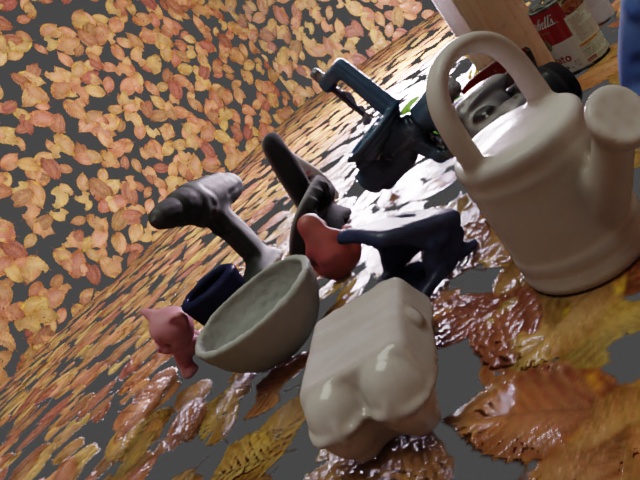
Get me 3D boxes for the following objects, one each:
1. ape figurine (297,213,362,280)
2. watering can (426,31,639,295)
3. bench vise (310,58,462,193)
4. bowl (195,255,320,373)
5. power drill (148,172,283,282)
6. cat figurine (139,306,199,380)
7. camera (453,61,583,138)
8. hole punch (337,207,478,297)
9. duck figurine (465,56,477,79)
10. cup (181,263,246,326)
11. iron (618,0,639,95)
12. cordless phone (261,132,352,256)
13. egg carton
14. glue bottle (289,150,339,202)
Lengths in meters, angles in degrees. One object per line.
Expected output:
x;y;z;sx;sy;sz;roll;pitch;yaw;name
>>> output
0.007;0.003;0.742;0.077;0.092;0.076;-31;17;24;ape figurine
0.153;-0.064;0.410;0.172;0.194;0.101;-20;25;49;watering can
0.100;-0.199;0.856;0.207;0.220;0.121;-34;17;17;bench vise
-0.058;0.096;0.659;0.167;0.075;0.167;-35;16;12;bowl
-0.163;-0.016;0.961;0.075;0.209;0.230;-31;18;27;power drill
-0.209;0.132;0.819;0.067;0.118;0.127;-44;16;-16;cat figurine
0.225;-0.144;0.643;0.137;0.101;0.143;-38;16;2;camera
0.085;-0.001;0.580;0.101;0.091;0.108;-44;17;-17;hole punch
0.298;-0.347;1.072;0.077;0.086;0.104;-30;18;30;duck figurine
-0.125;0.088;0.794;0.091;0.095;0.118;-34;17;18;cup
0.323;-0.214;0.542;0.118;0.141;0.259;-27;20;37;iron
-0.044;-0.072;0.890;0.094;0.185;0.147;-32;17;24;cordless phone
0.043;0.095;0.445;0.107;0.069;0.150;-33;17;19;egg carton
-0.042;-0.125;1.055;0.078;0.173;0.037;-43;17;-14;glue bottle
